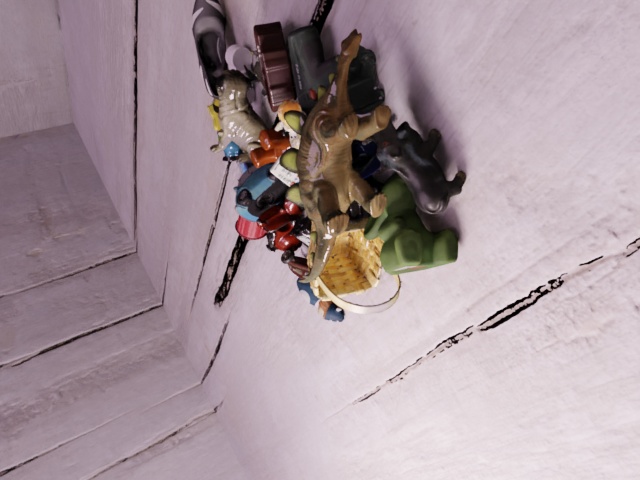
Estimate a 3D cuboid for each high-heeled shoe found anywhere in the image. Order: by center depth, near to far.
[{"bbox_3d":[-0.261,-0.462,1.273,0.145,0.086,0.248,-99,1,-55],"label":"high-heeled shoe"}]

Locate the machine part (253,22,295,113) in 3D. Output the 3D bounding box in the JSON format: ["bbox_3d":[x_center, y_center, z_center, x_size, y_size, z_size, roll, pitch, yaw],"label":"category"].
[{"bbox_3d":[-0.090,-0.347,1.084,0.179,0.056,0.179,169,89,-85],"label":"machine part"}]

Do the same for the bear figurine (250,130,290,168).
[{"bbox_3d":[-0.052,-0.136,1.150,0.120,0.132,0.196,-39,69,62],"label":"bear figurine"}]

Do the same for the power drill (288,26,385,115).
[{"bbox_3d":[0.026,-0.274,0.982,0.207,0.086,0.231,31,143,58],"label":"power drill"}]

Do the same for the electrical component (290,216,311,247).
[{"bbox_3d":[-0.003,-0.004,1.224,0.119,0.048,0.075,32,160,-17],"label":"electrical component"}]

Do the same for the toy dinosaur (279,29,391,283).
[{"bbox_3d":[0.013,-0.094,0.868,0.199,0.105,0.470,44,135,48],"label":"toy dinosaur"}]

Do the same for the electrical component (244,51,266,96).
[{"bbox_3d":[-0.131,-0.378,1.204,0.102,0.045,0.078,-34,77,61],"label":"electrical component"}]

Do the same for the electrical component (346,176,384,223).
[{"bbox_3d":[0.052,-0.084,1.017,0.134,0.115,0.058,28,129,48],"label":"electrical component"}]

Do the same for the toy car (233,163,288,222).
[{"bbox_3d":[-0.142,-0.129,1.273,0.161,0.109,0.103,-46,57,10],"label":"toy car"}]

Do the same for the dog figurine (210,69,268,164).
[{"bbox_3d":[-0.165,-0.286,1.248,0.121,0.172,0.190,-95,20,-45],"label":"dog figurine"}]

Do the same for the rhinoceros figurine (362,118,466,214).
[{"bbox_3d":[0.141,-0.123,0.847,0.190,0.112,0.073,55,152,8],"label":"rhinoceros figurine"}]

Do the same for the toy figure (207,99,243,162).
[{"bbox_3d":[-0.228,-0.293,1.391,0.089,0.082,0.180,6,107,37],"label":"toy figure"}]

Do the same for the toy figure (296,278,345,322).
[{"bbox_3d":[0.001,0.148,1.323,0.155,0.058,0.064,49,-176,29],"label":"toy figure"}]

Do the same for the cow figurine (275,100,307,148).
[{"bbox_3d":[-0.031,-0.197,1.032,0.167,0.068,0.098,55,167,-26],"label":"cow figurine"}]

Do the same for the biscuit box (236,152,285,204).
[{"bbox_3d":[-0.144,-0.133,1.371,0.202,0.063,0.059,66,152,7],"label":"biscuit box"}]

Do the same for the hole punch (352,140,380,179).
[{"bbox_3d":[0.061,-0.147,0.956,0.142,0.116,0.092,-5,97,59],"label":"hole punch"}]

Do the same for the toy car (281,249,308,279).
[{"bbox_3d":[-0.017,0.073,1.253,0.202,0.053,0.089,11,154,47],"label":"toy car"}]

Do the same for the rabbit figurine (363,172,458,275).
[{"bbox_3d":[0.149,-0.031,0.926,0.159,0.121,0.170,146,119,-68],"label":"rabbit figurine"}]

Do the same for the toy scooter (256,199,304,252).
[{"bbox_3d":[-0.093,-0.030,1.279,0.075,0.135,0.183,47,146,32],"label":"toy scooter"}]
